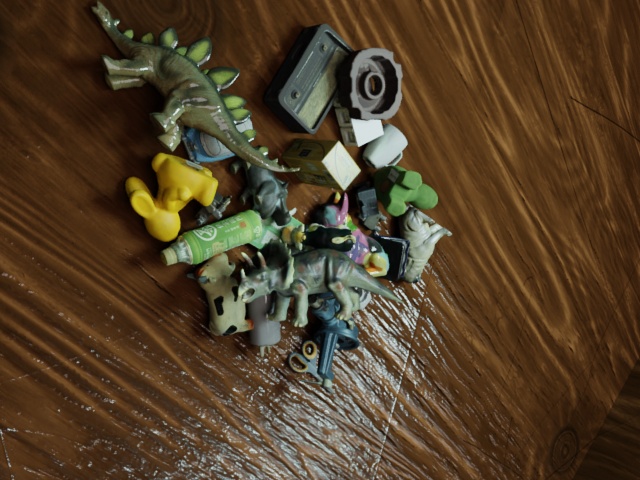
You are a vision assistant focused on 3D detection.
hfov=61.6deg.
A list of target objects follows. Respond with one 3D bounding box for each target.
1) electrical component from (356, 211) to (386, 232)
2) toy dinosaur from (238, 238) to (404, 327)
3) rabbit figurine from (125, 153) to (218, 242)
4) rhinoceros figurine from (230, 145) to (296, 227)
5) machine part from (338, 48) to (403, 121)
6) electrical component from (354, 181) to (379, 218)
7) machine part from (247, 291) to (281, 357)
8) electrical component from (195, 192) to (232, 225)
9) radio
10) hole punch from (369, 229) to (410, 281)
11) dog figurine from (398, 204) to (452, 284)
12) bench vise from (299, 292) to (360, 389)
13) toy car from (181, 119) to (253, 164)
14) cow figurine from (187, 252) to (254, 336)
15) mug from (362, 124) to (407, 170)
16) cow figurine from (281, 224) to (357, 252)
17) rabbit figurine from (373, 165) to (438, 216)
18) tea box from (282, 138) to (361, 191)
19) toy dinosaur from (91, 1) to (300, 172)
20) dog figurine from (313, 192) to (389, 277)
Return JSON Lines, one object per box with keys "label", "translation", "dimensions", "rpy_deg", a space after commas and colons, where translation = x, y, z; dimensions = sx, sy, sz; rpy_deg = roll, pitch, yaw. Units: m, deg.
{"label": "electrical component", "translation": [0.138, -0.061, 1.449], "dimensions": [0.094, 0.021, 0.063], "rpy_deg": [33, 80, -35]}
{"label": "toy dinosaur", "translation": [-0.004, 0.083, 1.195], "dimensions": [0.405, 0.131, 0.192], "rpy_deg": [-7, 99, -24]}
{"label": "rabbit figurine", "translation": [-0.303, -0.077, 1.073], "dimensions": [0.162, 0.122, 0.173], "rpy_deg": [14, 111, -36]}
{"label": "rhinoceros figurine", "translation": [-0.124, -0.116, 1.209], "dimensions": [0.112, 0.073, 0.190], "rpy_deg": [-35, 107, -41]}
{"label": "machine part", "translation": [0.118, -0.363, 1.263], "dimensions": [0.179, 0.056, 0.179], "rpy_deg": [-11, 108, -36]}
{"label": "electrical component", "translation": [0.120, -0.098, 1.367], "dimensions": [0.048, 0.119, 0.074], "rpy_deg": [-14, 109, 0]}
{"label": "machine part", "translation": [-0.134, 0.158, 1.264], "dimensions": [0.079, 0.079, 0.243], "rpy_deg": [-11, 105, -34]}
{"label": "electrical component", "translation": [-0.225, -0.068, 1.139], "dimensions": [0.045, 0.102, 0.078], "rpy_deg": [34, 99, -13]}
{"label": "radio", "translation": [-0.021, -0.370, 1.233], "dimensions": [0.131, 0.073, 0.229], "rpy_deg": [37, 76, -37]}
{"label": "hole punch", "translation": [0.181, 0.045, 1.455], "dimensions": [0.092, 0.116, 0.142], "rpy_deg": [-15, 117, -62]}
{"label": "dog figurine", "translation": [0.249, 0.013, 1.509], "dimensions": [0.172, 0.121, 0.190], "rpy_deg": [36, 97, -2]}
{"label": "bench vise", "translation": [0.027, 0.245, 1.349], "dimensions": [0.223, 0.129, 0.240], "rpy_deg": [61, 35, -53]}
{"label": "toy car", "translation": [-0.201, -0.221, 1.119], "dimensions": [0.162, 0.103, 0.109], "rpy_deg": [-30, 115, -30]}
{"label": "cow figurine", "translation": [-0.220, 0.120, 1.193], "dimensions": [0.127, 0.086, 0.194], "rpy_deg": [-15, 109, -40]}
{"label": "mug", "translation": [0.167, -0.231, 1.405], "dimensions": [0.107, 0.081, 0.109], "rpy_deg": [-45, 138, -6]}
{"label": "cow figurine", "translation": [-0.004, -0.002, 1.247], "dimensions": [0.167, 0.098, 0.068], "rpy_deg": [2, 95, -9]}
{"label": "rabbit figurine", "translation": [0.224, -0.121, 1.409], "dimensions": [0.170, 0.159, 0.121], "rpy_deg": [17, 101, -33]}
{"label": "tea box", "translation": [0.000, -0.175, 1.231], "dimensions": [0.068, 0.170, 0.098], "rpy_deg": [-50, 126, -14]}
{"label": "toy dinosaur", "translation": [-0.242, -0.268, 1.017], "dimensions": [0.198, 0.105, 0.471], "rpy_deg": [-45, 99, -18]}
{"label": "dog figurine", "translation": [0.080, -0.014, 1.356], "dimensions": [0.192, 0.108, 0.219], "rpy_deg": [-5, 100, -11]}
